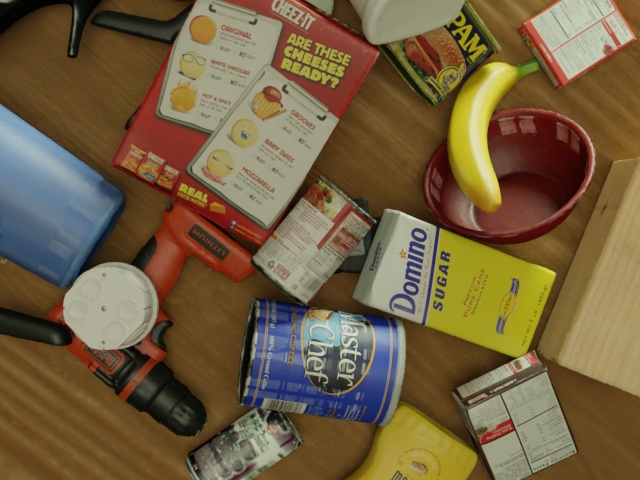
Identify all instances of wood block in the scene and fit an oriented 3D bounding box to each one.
[{"bbox_3d":[0.293,0.034,1.017,0.090,0.091,0.206,22,91,-2],"label":"wood block"}]

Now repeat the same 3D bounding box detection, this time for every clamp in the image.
[{"bbox_3d":[-0.354,0.085,1.014,0.210,0.036,0.165,40,103,8],"label":"clamp"},{"bbox_3d":[-0.128,-0.172,1.023,0.171,0.039,0.120,-9,99,8],"label":"clamp"}]

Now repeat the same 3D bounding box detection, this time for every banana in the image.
[{"bbox_3d":[0.153,-0.105,1.000,0.070,0.037,0.197,0,51,29],"label":"banana"}]

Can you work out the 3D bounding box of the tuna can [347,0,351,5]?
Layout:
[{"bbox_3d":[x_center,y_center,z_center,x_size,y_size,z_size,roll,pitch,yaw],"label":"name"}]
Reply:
[{"bbox_3d":[0.060,-0.262,1.032,0.086,0.034,0.086,0,91,-2],"label":"tuna can"}]

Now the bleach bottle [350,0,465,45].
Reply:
[{"bbox_3d":[0.031,-0.292,0.971,0.102,0.068,0.251,-19,60,-21],"label":"bleach bottle"}]

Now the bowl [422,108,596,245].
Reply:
[{"bbox_3d":[0.181,-0.049,1.005,0.162,0.162,0.055,-29,135,-1],"label":"bowl"}]

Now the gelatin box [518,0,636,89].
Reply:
[{"bbox_3d":[0.251,-0.202,1.042,0.089,0.030,0.073,-33,91,-2],"label":"gelatin box"}]

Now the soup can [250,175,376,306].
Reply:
[{"bbox_3d":[-0.006,0.001,0.971,0.068,0.068,0.102,39,92,-2],"label":"soup can"}]

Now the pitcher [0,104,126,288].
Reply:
[{"bbox_3d":[-0.310,-0.054,0.973,0.243,0.145,0.149,32,87,-5],"label":"pitcher"}]

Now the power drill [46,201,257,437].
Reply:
[{"bbox_3d":[-0.141,0.071,1.020,0.184,0.057,0.187,39,90,-2],"label":"power drill"}]

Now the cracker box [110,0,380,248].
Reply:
[{"bbox_3d":[-0.068,-0.125,0.976,0.164,0.072,0.214,29,107,-7],"label":"cracker box"}]

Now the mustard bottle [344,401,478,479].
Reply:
[{"bbox_3d":[0.061,0.258,1.030,0.096,0.058,0.191,35,90,-5],"label":"mustard bottle"}]

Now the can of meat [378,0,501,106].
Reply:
[{"bbox_3d":[0.107,-0.189,1.010,0.084,0.057,0.102,-43,122,2],"label":"can of meat"}]

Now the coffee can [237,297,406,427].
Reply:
[{"bbox_3d":[0.000,0.114,0.996,0.140,0.103,0.103,9,91,-8],"label":"coffee can"}]

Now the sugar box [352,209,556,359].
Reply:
[{"bbox_3d":[0.128,0.043,1.012,0.176,0.048,0.093,19,91,-21],"label":"sugar box"}]

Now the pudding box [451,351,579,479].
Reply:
[{"bbox_3d":[0.189,0.175,1.025,0.090,0.039,0.113,-26,117,-2],"label":"pudding box"}]
